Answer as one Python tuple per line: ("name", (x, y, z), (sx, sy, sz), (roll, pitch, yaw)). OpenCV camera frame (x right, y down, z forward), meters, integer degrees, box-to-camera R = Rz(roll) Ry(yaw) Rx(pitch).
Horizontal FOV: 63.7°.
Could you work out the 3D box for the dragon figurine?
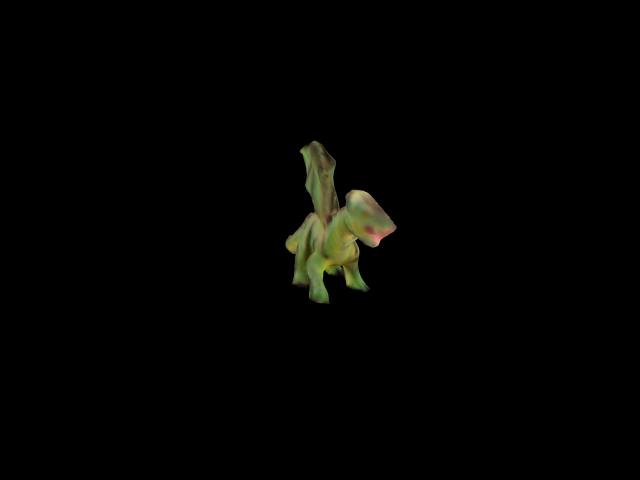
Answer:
("dragon figurine", (0.003, -0.043, 0.850), (0.122, 0.240, 0.414), (-6, 17, -22))
